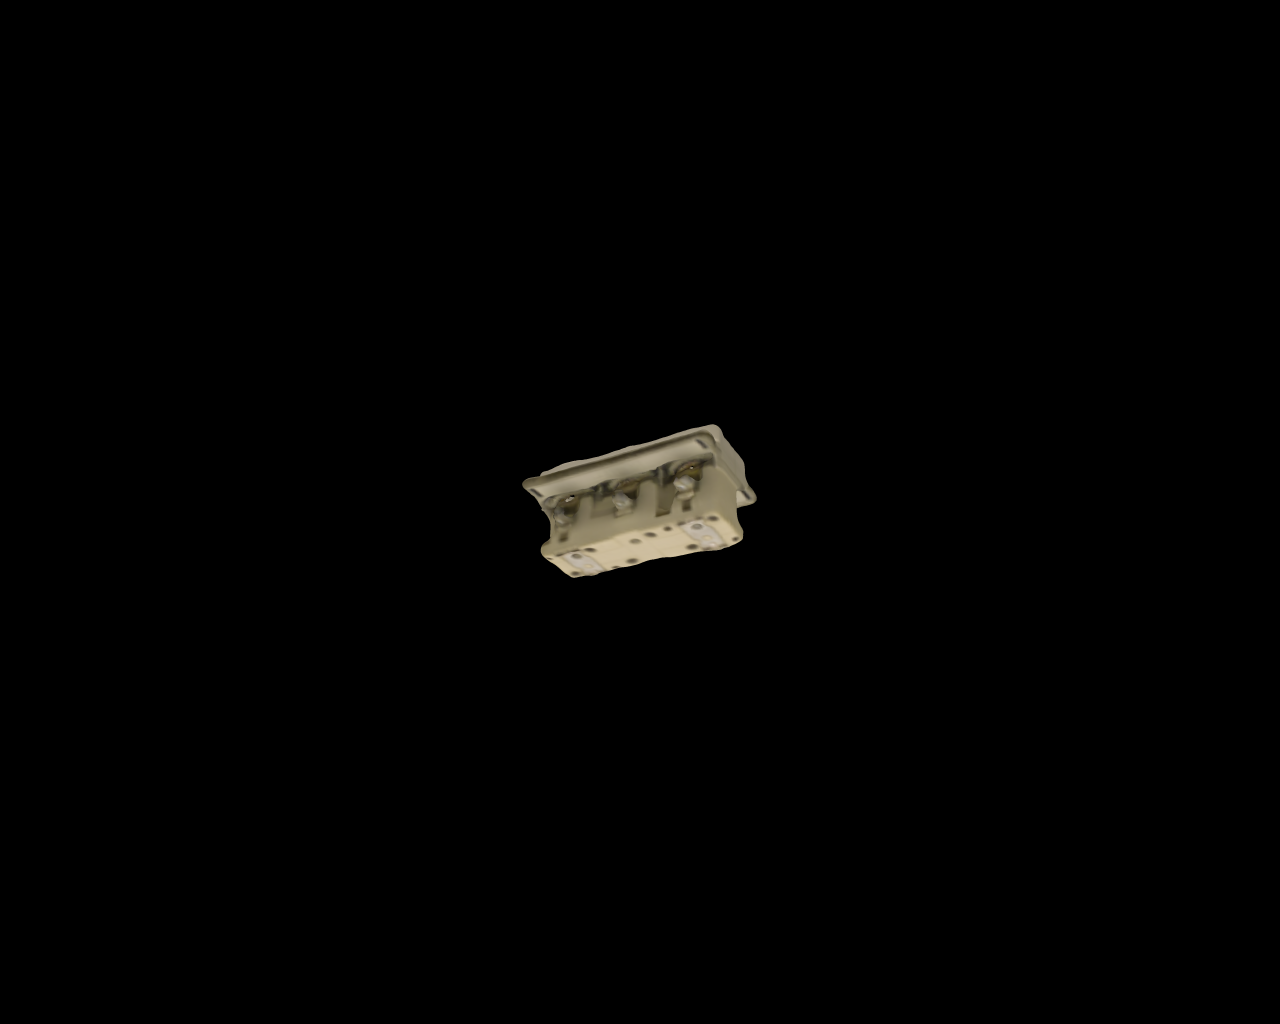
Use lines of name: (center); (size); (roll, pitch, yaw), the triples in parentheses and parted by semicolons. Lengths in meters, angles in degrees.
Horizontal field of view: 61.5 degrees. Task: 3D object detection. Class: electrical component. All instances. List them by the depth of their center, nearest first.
electrical component: (0.001, -0.003, 0.650); (0.121, 0.063, 0.078); (-13, -32, 22)
